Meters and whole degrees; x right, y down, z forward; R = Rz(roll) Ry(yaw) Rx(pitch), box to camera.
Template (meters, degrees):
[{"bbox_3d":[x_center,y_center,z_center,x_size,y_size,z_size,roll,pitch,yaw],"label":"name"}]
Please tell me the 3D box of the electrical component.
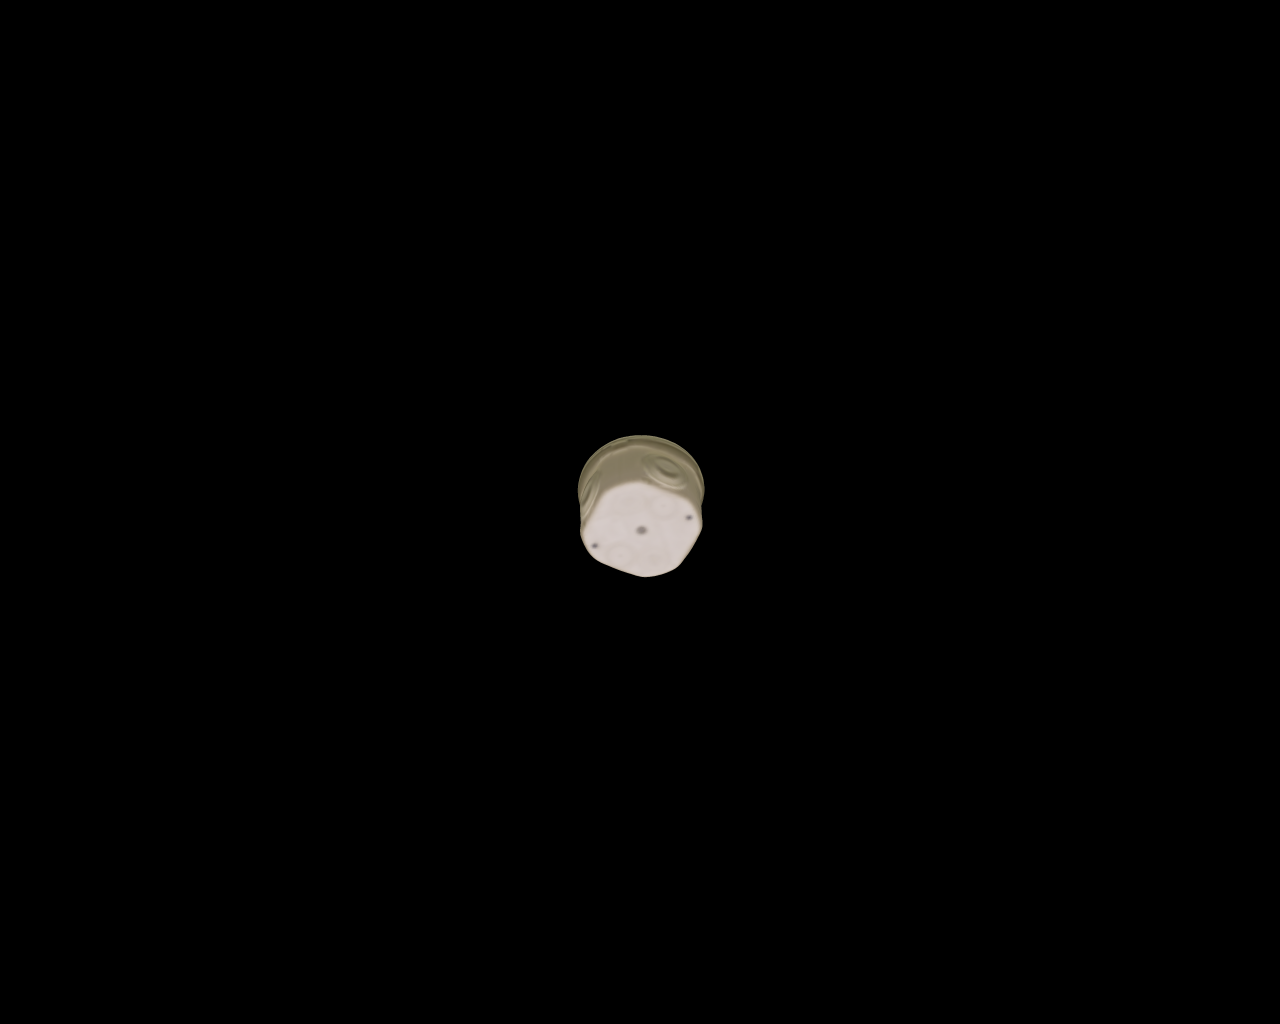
[{"bbox_3d":[0.001,-0.003,0.650,0.080,0.080,0.051,0,34,0],"label":"electrical component"}]
